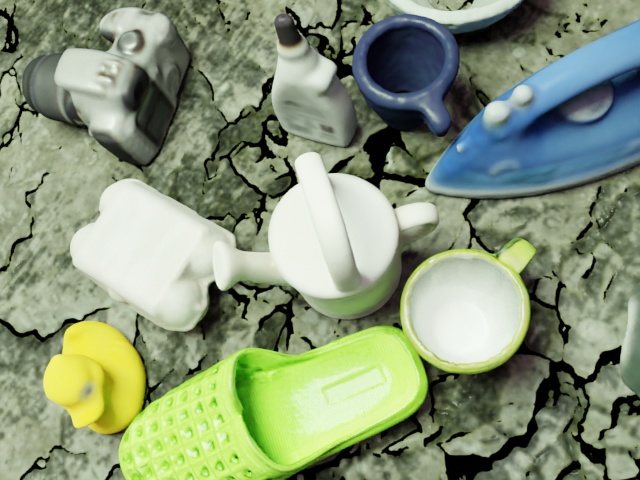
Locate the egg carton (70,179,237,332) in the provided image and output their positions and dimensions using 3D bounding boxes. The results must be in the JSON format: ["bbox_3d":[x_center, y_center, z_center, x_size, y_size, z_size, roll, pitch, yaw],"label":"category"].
[{"bbox_3d":[-0.154,0.013,0.532,0.150,0.069,0.107,28,80,15],"label":"egg carton"}]

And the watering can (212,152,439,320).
[{"bbox_3d":[0.005,0.004,0.445,0.173,0.194,0.100,-37,72,-3],"label":"watering can"}]

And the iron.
[{"bbox_3d":[0.209,-0.116,0.475,0.258,0.141,0.118,-24,72,2],"label":"iron"}]

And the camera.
[{"bbox_3d":[-0.222,-0.165,0.576,0.136,0.101,0.143,13,77,12],"label":"camera"}]

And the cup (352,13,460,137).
[{"bbox_3d":[0.085,-0.131,0.523,0.091,0.095,0.117,-28,72,0],"label":"cup"}]

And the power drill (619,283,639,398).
[{"bbox_3d":[0.278,0.053,0.382,0.075,0.208,0.230,12,77,12],"label":"power drill"}]

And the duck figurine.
[{"bbox_3d":[-0.206,0.119,0.502,0.077,0.086,0.104,-25,72,1],"label":"duck figurine"}]

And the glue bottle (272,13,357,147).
[{"bbox_3d":[-0.013,-0.138,0.498,0.078,0.173,0.037,19,78,14],"label":"glue bottle"}]

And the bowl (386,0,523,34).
[{"bbox_3d":[0.132,-0.266,0.564,0.167,0.075,0.167,-2,74,8],"label":"bowl"}]
